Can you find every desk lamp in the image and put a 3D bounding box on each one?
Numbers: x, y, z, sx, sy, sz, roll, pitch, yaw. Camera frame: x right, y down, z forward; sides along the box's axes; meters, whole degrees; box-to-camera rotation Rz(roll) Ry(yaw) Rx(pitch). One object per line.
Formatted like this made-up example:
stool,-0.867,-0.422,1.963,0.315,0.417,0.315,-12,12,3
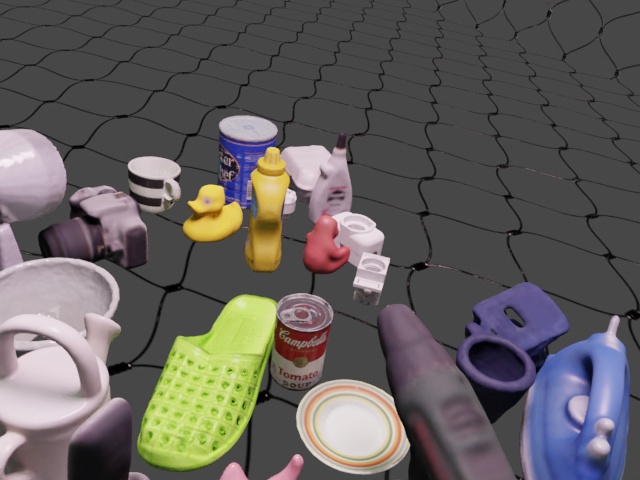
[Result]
desk lamp,-0.420,-0.017,0.717,0.117,0.213,0.203,16,34,11

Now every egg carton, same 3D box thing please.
egg carton,-0.017,-0.132,1.126,0.107,0.069,0.150,-8,36,-24

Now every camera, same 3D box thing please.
camera,-0.341,-0.019,0.843,0.137,0.101,0.142,-21,44,-38

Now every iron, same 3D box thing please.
iron,0.298,0.200,0.632,0.118,0.141,0.259,20,34,16

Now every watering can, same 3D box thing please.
watering can,-0.248,0.140,0.537,0.101,0.194,0.172,1,34,-12

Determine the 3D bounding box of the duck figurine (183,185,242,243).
duck figurine,-0.175,-0.051,0.947,0.105,0.086,0.077,-20,43,-37

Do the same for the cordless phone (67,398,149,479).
cordless phone,-0.197,0.216,0.443,0.094,0.185,0.148,20,35,17

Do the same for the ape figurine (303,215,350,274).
ape figurine,0.008,0.003,0.904,0.076,0.092,0.077,-21,44,-38

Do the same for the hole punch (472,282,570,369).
hole punch,0.271,0.121,0.791,0.101,0.091,0.108,-4,35,-20

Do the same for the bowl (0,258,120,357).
bowl,-0.328,0.097,0.693,0.167,0.075,0.167,7,33,-4

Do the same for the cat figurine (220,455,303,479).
cat figurine,-0.063,0.237,0.506,0.128,0.118,0.067,-21,43,-38

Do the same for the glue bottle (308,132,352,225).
glue bottle,0.026,-0.108,1.004,0.078,0.173,0.037,-11,38,-28

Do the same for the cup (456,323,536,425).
cup,0.196,0.168,0.698,0.092,0.095,0.117,-1,34,-15

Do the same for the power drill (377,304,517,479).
power drill,0.092,0.202,0.515,0.076,0.208,0.229,-6,36,-22
